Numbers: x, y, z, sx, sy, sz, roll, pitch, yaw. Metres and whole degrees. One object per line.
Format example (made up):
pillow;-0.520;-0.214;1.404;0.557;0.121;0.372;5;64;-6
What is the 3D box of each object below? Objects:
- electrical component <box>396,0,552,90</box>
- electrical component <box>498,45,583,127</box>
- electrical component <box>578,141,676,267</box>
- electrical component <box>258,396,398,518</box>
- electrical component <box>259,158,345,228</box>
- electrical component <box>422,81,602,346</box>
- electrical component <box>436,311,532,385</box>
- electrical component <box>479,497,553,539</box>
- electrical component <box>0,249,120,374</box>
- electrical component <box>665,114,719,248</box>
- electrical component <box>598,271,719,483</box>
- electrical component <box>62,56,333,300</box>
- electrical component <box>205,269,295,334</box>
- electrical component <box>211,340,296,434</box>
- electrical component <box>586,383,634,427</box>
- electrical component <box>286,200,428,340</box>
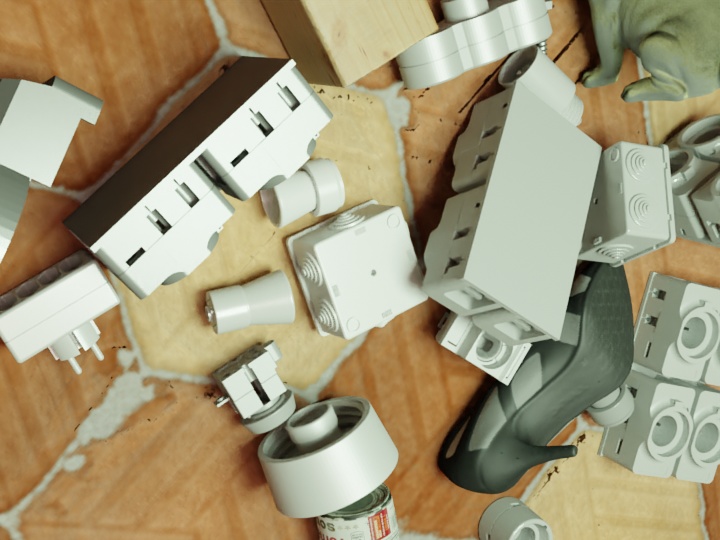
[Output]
electrical component;0.087;-0.204;0.870;0.138;0.052;0.073;-25;111;-18
electrical component;0.161;-0.151;0.922;0.081;0.043;0.043;37;84;-27
electrical component;0.224;-0.057;0.934;0.048;0.100;0.099;6;73;-21
electrical component;-0.030;0.142;0.863;0.108;0.108;0.060;-28;106;-17
electrical component;-0.046;-0.061;0.843;0.055;0.045;0.045;-18;108;-21
electrical component;0.125;-0.044;0.883;0.105;0.060;0.186;32;62;-27
electrical component;0.102;0.060;0.928;0.081;0.064;0.042;33;86;-27
electrical component;0.146;0.245;0.999;0.055;0.047;0.055;-6;104;-24
electrical component;-0.215;0.040;0.785;0.083;0.047;0.075;-33;113;-16
electrical component;0.327;-0.077;0.935;0.105;0.186;0.060;-38;115;-13
electrical component;0.314;0.106;1.040;0.105;0.060;0.186;12;96;-27
electrical component;-0.116;-0.068;0.775;0.186;0.105;0.060;-45;116;-10
electrical component;-0.089;0.027;0.846;0.065;0.044;0.044;-13;106;-17
electrical component;-0.083;0.097;0.861;0.066;0.048;0.055;-33;105;-15
electrical component;0.227;0.114;1.009;0.045;0.045;0.055;-42;115;-11
electrical component;0.000;0.000;0.871;0.100;0.048;0.099;-26;107;-24
